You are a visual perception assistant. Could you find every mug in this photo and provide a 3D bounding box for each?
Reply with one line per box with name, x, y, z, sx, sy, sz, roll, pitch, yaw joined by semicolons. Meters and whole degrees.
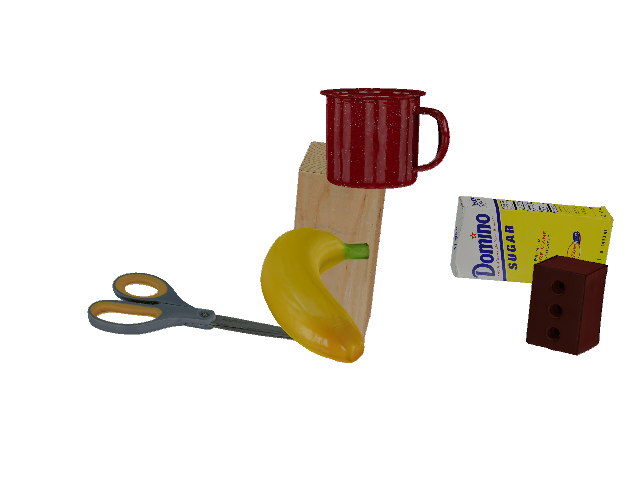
mug;0.057;-0.090;0.937;0.117;0.081;0.093;5;12;22

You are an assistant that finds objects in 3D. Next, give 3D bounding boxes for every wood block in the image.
wood block;0.018;0.007;1.183;0.090;0.206;0.090;9;26;6

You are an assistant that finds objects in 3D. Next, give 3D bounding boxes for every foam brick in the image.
foam brick;0.224;0.058;0.971;0.053;0.078;0.051;12;18;34

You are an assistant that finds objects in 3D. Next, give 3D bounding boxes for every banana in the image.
banana;-0.004;0.025;0.677;0.069;0.037;0.197;1;19;4

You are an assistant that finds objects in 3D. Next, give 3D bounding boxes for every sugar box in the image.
sugar box;0.246;0.002;1.256;0.176;0.093;0.048;3;21;-1

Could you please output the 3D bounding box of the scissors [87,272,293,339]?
scissors;-0.117;0.063;1.013;0.201;0.016;0.096;1;33;-7
